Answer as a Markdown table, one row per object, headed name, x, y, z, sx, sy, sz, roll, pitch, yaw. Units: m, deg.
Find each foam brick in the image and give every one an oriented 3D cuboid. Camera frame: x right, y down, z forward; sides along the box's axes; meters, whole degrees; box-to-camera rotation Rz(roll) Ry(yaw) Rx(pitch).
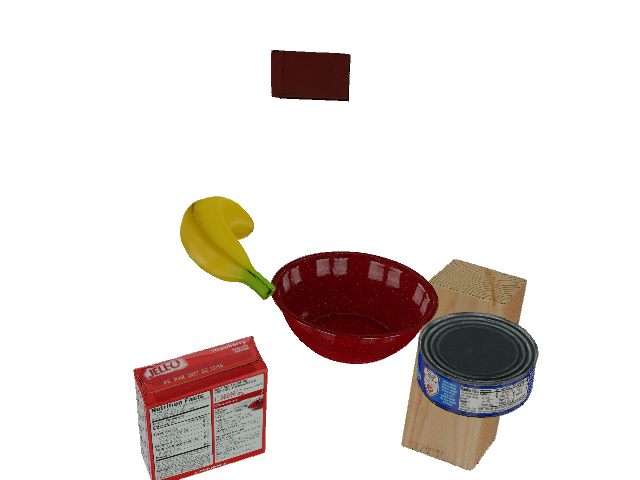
| name | x | y | z | sx | sy | sz | roll | pitch | yaw |
| --- | --- | --- | --- | --- | --- | --- | --- | --- | --- |
| foam brick | -0.011 | -0.179 | 1.159 | 0.078 | 0.051 | 0.053 | 0 | 11 | -15 |

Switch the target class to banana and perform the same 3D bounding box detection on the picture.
| name | x | y | z | sx | sy | sz | roll | pitch | yaw |
| --- | --- | --- | --- | --- | --- | --- | --- | --- | --- |
| banana | -0.076 | -0.002 | 0.812 | 0.069 | 0.037 | 0.198 | 45 | 7 | -16 |

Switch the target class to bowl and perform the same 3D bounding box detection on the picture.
| name | x | y | z | sx | sy | sz | roll | pitch | yaw |
| --- | --- | --- | --- | --- | --- | --- | --- | --- | --- |
| bowl | 0.031 | 0.072 | 1.033 | 0.162 | 0.055 | 0.162 | 4 | 28 | -2 |

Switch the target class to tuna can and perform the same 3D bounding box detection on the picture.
| name | x | y | z | sx | sy | sz | roll | pitch | yaw |
| --- | --- | --- | --- | --- | --- | --- | --- | --- | --- |
| tuna can | 0.113 | 0.089 | 0.773 | 0.086 | 0.034 | 0.086 | 0 | 31 | 0 |

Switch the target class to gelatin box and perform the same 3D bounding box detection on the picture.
| name | x | y | z | sx | sy | sz | roll | pitch | yaw |
| --- | --- | --- | --- | --- | --- | --- | --- | --- | --- |
| gelatin box | -0.070 | 0.101 | 0.631 | 0.073 | 0.089 | 0.030 | -15 | 48 | -18 |

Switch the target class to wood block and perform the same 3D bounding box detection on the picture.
| name | x | y | z | sx | sy | sz | roll | pitch | yaw |
| --- | --- | --- | --- | --- | --- | --- | --- | --- | --- |
| wood block | 0.162 | 0.139 | 1.206 | 0.090 | 0.206 | 0.090 | 16 | 22 | 23 |
